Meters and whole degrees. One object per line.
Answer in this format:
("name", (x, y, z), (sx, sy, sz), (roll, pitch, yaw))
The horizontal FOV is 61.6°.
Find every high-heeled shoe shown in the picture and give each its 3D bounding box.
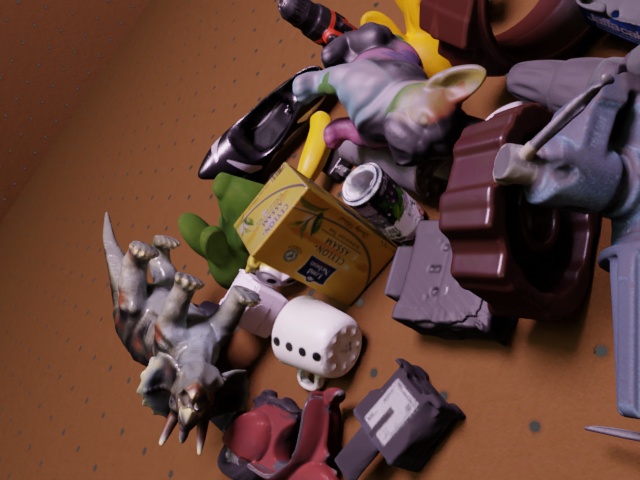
("high-heeled shoe", (-0.090, -0.184, 0.860), (0.249, 0.086, 0.145), (-41, -1, -19))

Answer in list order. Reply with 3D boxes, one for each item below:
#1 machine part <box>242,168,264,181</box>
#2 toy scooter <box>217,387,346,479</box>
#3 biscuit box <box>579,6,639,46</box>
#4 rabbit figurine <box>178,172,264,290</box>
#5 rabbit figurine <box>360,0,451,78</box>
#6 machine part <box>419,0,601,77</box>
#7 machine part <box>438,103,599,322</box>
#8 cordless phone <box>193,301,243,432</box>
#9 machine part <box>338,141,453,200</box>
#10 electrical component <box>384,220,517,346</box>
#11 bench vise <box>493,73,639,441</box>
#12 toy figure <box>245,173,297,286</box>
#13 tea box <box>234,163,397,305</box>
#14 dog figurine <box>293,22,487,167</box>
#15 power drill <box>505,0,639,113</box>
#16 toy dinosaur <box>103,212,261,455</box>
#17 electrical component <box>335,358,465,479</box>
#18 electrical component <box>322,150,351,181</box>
("machine part", (-0.127, -0.095, 0.937), (0.084, 0.039, 0.139), (-37, 40, 17))
("toy scooter", (-0.032, 0.214, 0.587), (0.184, 0.075, 0.135), (8, 72, 47))
("biscuit box", (0.319, -0.190, 0.455), (0.059, 0.062, 0.203), (-50, 50, 12))
("rabbit figurine", (-0.119, -0.005, 0.795), (0.121, 0.159, 0.170), (19, 95, 42))
("rabbit figurine", (0.134, -0.273, 0.689), (0.162, 0.122, 0.173), (-1, 93, 6))
("machine part", (0.208, -0.272, 0.527), (0.087, 0.201, 0.200), (-126, 30, -45))
("machine part", (0.170, -0.021, 0.450), (0.056, 0.179, 0.179), (-3, 63, 50))
("cordless phone", (-0.158, 0.174, 0.768), (0.184, 0.088, 0.146), (25, 83, 41))
("machine part", (0.095, -0.109, 0.667), (0.079, 0.079, 0.243), (-57, 38, 2))
("electrical component", (0.131, 0.040, 0.541), (0.134, 0.058, 0.115), (-2, 62, 47))
("bench vise", (0.220, 0.016, 0.355), (0.129, 0.223, 0.240), (154, 125, -68))
("toy figure", (-0.045, -0.013, 0.703), (0.180, 0.082, 0.089), (99, -169, -45))
("tea box", (-0.001, -0.002, 0.620), (0.098, 0.169, 0.068), (-51, 42, 11))
("dog figurine", (0.095, -0.156, 0.570), (0.219, 0.108, 0.191), (14, 56, 42))
("power drill", (0.236, -0.136, 0.407), (0.232, 0.207, 0.086), (30, 83, 30))
("toy dinosaur", (-0.211, 0.110, 0.712), (0.405, 0.131, 0.192), (28, 98, 44))
("electrical component", (0.071, 0.182, 0.515), (0.119, 0.047, 0.075), (-55, 37, 5))
("electrical component", (0.030, -0.120, 0.787), (0.063, 0.021, 0.094), (-54, 30, 5))
